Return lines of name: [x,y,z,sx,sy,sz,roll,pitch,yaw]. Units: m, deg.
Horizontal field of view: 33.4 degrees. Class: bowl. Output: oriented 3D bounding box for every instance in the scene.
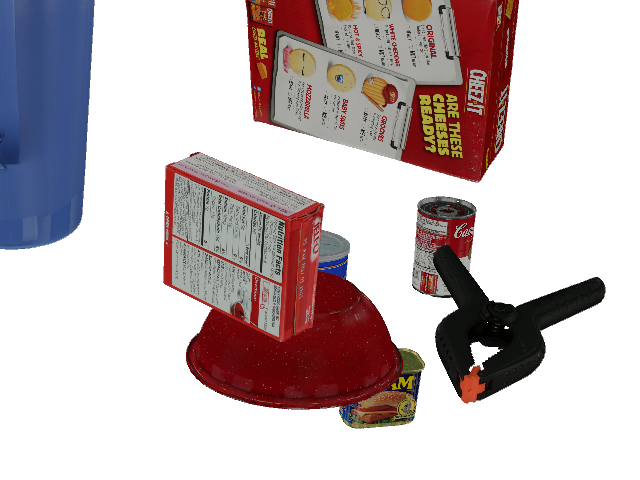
bowl: [-0.017,0.062,0.782,0.162,0.055,0.162,3,19,-1]

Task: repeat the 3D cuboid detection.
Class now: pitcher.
pitcher: [-0.240,-0.116,0.818,0.145,0.243,0.148,25,32,35]

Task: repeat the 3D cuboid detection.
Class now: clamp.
clamp: [0.150,0.070,0.956,0.165,0.036,0.209,16,34,23]

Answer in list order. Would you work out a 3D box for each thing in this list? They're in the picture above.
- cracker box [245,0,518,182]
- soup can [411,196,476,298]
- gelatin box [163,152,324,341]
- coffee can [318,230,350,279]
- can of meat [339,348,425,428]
cracker box: [0.047,-0.155,0.867,0.214,0.164,0.072,17,43,21]
soup can: [0.143,0.008,1.244,0.068,0.102,0.068,3,21,-1]
gelatin box: [-0.042,0.002,0.561,0.089,0.073,0.030,23,33,30]
coffee can: [-0.028,0.066,1.029,0.103,0.140,0.103,4,16,-1]
can of meat: [0.076,0.189,1.361,0.102,0.084,0.057,-1,24,-16]
